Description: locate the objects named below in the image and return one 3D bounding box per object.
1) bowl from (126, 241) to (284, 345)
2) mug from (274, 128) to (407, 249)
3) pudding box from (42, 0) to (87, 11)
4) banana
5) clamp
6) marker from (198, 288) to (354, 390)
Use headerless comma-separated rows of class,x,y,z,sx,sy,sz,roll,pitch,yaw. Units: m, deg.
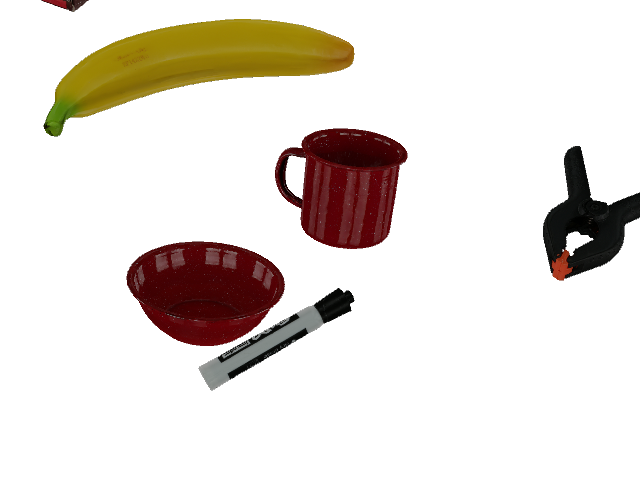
bowl,-0.119,0.061,1.102,0.162,0.055,0.162,5,28,-3
mug,0.014,-0.048,0.948,0.117,0.081,0.093,13,27,13
pudding box,-0.199,-0.221,0.802,0.090,0.039,0.113,20,38,6
banana,-0.080,-0.106,0.660,0.197,0.070,0.037,-18,-36,-17
clamp,0.270,-0.031,1.086,0.120,0.039,0.171,29,54,32
marker,-0.029,0.068,0.757,0.121,0.020,0.020,-29,6,-10
